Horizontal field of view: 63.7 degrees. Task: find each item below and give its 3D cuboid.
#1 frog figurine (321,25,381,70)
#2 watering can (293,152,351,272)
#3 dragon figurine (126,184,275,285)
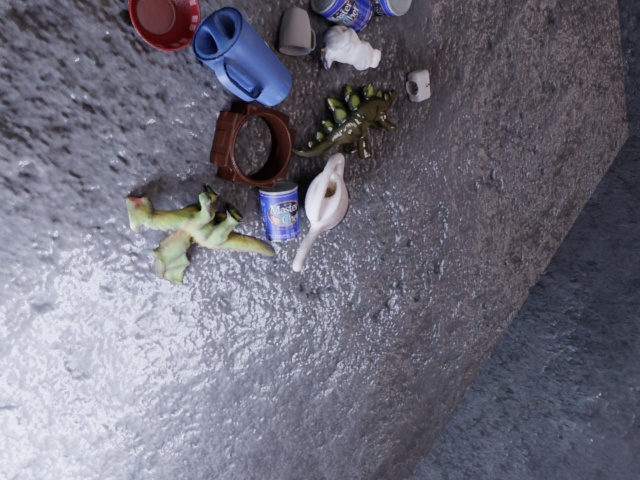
[{"bbox_3d":[0.085,-0.524,1.404,0.135,0.159,0.125,70,16,-70],"label":"frog figurine"},{"bbox_3d":[0.004,-0.073,1.446,0.223,0.104,0.349,41,67,-75],"label":"watering can"},{"bbox_3d":[-0.300,0.006,1.271,0.243,0.124,0.403,-45,129,-2],"label":"dragon figurine"}]
